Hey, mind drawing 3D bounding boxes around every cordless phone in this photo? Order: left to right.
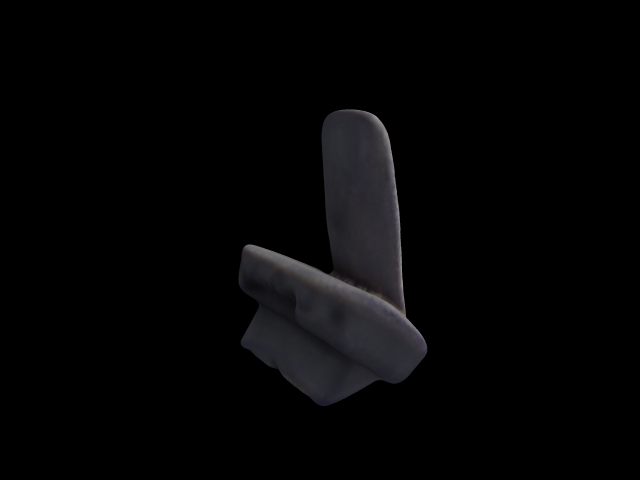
[{"bbox_3d":[0.004,0.001,0.400,0.094,0.185,0.147,-14,22,-40],"label":"cordless phone"}]
